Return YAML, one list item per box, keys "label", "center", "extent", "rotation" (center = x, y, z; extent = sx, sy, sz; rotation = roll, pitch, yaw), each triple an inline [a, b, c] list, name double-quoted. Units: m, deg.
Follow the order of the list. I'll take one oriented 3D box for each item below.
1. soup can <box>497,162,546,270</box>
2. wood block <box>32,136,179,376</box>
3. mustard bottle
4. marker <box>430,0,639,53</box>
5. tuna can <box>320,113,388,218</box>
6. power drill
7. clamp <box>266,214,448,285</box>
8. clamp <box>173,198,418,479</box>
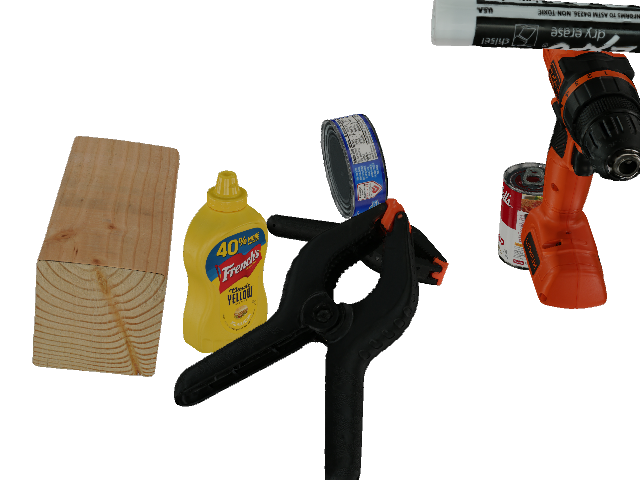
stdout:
- label: "soup can"
  center: [0.234, -0.027, 1.189]
  extent: [0.068, 0.102, 0.068]
  rotation: [-1, 33, 1]
- label: "wood block"
  center: [-0.162, 0.005, 0.834]
  extent: [0.090, 0.091, 0.206]
  rotation: [7, 29, -9]
- label: "mustard bottle"
  center: [-0.098, 0.018, 1.109]
  extent: [0.096, 0.192, 0.058]
  rotation: [-20, 35, -37]
- label: "marker"
  center: [0.103, -0.081, 0.403]
  extent: [0.121, 0.020, 0.020]
  rotation: [3, 0, 2]
- label: "tuna can"
  center: [0.028, -0.064, 0.907]
  extent: [0.033, 0.086, 0.086]
  rotation: [-13, 3, -11]
- label: "power drill"
  center: [0.191, -0.044, 0.776]
  extent: [0.057, 0.188, 0.184]
  rotation: [2, 36, 1]
- label: "clamp"
  center: [0.050, -0.004, 1.264]
  extent: [0.210, 0.036, 0.164]
  rotation: [33, 40, 24]
- label: "clamp"
  center: [0.010, 0.058, 0.607]
  extent: [0.120, 0.171, 0.039]
  rotation: [37, -8, 19]
